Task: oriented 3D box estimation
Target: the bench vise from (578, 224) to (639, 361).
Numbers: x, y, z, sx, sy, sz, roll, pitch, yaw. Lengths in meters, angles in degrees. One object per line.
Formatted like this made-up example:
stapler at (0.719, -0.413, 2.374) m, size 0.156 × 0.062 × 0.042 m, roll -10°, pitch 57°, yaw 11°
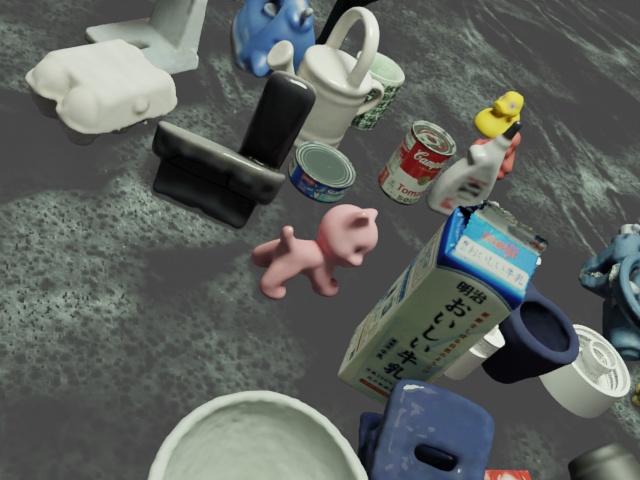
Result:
bench vise at (0.456, 0.033, 0.786) m, size 0.122 × 0.219 × 0.207 m, roll 12°, pitch 45°, yaw -23°

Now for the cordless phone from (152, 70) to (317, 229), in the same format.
cordless phone at (-0.091, -0.116, 0.601) m, size 0.148 × 0.185 × 0.094 m, roll 21°, pitch 42°, yaw -14°

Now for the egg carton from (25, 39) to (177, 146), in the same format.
egg carton at (-0.239, -0.166, 0.644) m, size 0.107 × 0.069 × 0.151 m, roll 41°, pitch 41°, yaw 9°

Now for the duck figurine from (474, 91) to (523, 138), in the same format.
duck figurine at (0.354, -0.243, 1.094) m, size 0.105 × 0.086 × 0.077 m, roll -10°, pitch 56°, yaw -39°

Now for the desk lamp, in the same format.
desk lamp at (-0.171, -0.329, 0.737) m, size 0.118 × 0.213 × 0.204 m, roll 41°, pitch 41°, yaw 10°

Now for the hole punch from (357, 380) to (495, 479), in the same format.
hole punch at (0.093, 0.189, 0.495) m, size 0.109 × 0.091 × 0.101 m, roll 24°, pitch 41°, yaw -11°

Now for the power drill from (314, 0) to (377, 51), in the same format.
power drill at (0.043, -0.360, 0.911) m, size 0.076 × 0.208 × 0.229 m, roll 19°, pitch 42°, yaw -16°

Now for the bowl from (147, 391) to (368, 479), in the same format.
bowl at (-0.048, 0.199, 0.406) m, size 0.168 × 0.074 × 0.167 m, roll 18°, pitch 43°, yaw -17°

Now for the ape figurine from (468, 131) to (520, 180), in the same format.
ape figurine at (0.296, -0.147, 0.957) m, size 0.076 × 0.092 × 0.077 m, roll -13°, pitch 58°, yaw -40°

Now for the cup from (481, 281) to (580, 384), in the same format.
cup at (0.225, 0.110, 0.656) m, size 0.092 × 0.095 × 0.117 m, roll 15°, pitch 44°, yaw -20°

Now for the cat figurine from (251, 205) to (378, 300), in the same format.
cat figurine at (0.006, 0.002, 0.601) m, size 0.128 × 0.117 × 0.067 m, roll -1°, pitch 51°, yaw -34°

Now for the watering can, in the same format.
watering can at (0.014, -0.215, 0.760) m, size 0.173 × 0.194 × 0.100 m, roll -19°, pitch 62°, yaw -43°

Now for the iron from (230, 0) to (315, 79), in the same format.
iron at (-0.066, -0.351, 0.882) m, size 0.119 × 0.141 × 0.258 m, roll 7°, pitch 47°, yaw -28°

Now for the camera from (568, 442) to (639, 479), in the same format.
camera at (0.322, 0.268, 0.560) m, size 0.144 × 0.100 × 0.136 m, roll 2°, pitch 49°, yaw -31°

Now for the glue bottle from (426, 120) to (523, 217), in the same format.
glue bottle at (0.223, -0.100, 0.800) m, size 0.078 × 0.173 × 0.037 m, roll 13°, pitch 44°, yaw -22°
